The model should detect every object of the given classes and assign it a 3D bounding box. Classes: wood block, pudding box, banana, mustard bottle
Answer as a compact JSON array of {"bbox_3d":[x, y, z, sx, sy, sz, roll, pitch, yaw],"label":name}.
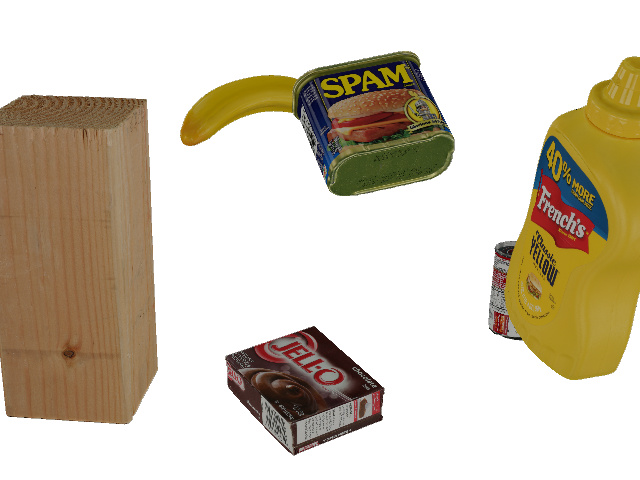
[{"bbox_3d":[-0.168,0.011,0.731,0.091,0.206,0.090,3,20,4],"label":"wood block"},{"bbox_3d":[-0.014,0.122,0.887,0.089,0.039,0.114,-18,35,-27],"label":"pudding box"},{"bbox_3d":[-0.068,-0.137,1.091,0.197,0.037,0.070,-13,52,-37],"label":"banana"},{"bbox_3d":[0.156,-0.017,0.609,0.058,0.192,0.096,-6,41,-15],"label":"mustard bottle"}]

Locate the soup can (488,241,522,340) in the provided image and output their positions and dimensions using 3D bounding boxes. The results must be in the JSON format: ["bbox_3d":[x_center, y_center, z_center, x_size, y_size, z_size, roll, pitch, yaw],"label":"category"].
[{"bbox_3d":[0.235,0.059,1.255,0.068,0.102,0.068,2,16,-1],"label":"soup can"}]

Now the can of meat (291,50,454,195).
[{"bbox_3d":[0.039,-0.085,0.790,0.102,0.084,0.057,-13,-32,-13],"label":"can of meat"}]
